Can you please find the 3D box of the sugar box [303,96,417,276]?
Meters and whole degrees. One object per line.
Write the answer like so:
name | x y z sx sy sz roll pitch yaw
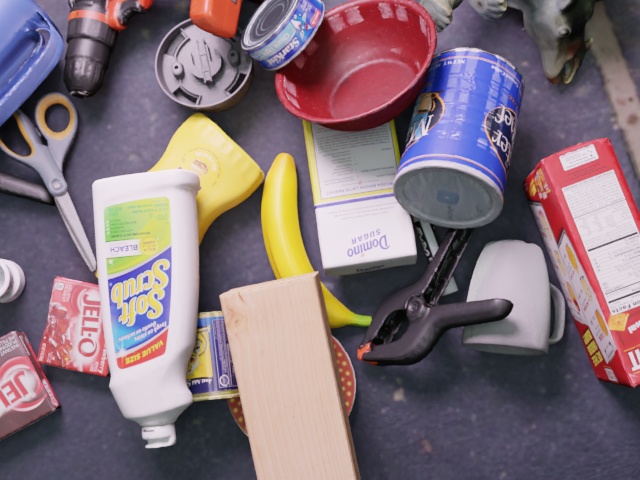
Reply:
sugar box | 0.038 -0.057 1.056 0.093 0.048 0.176 -8 77 3

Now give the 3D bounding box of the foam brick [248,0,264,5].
foam brick | -0.056 -0.272 1.089 0.078 0.051 0.053 22 85 4

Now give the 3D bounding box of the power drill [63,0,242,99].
power drill | -0.169 -0.231 1.051 0.188 0.057 0.184 1 77 28

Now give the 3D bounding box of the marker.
marker | 0.109 -0.003 1.072 0.020 0.020 0.121 -20 84 1

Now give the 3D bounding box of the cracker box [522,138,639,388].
cracker box | 0.264 0.023 0.991 0.072 0.164 0.214 -21 84 2

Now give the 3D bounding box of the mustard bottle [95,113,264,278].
mustard bottle | -0.153 -0.029 1.068 0.096 0.058 0.191 44 88 7

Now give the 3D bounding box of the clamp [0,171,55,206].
clamp | -0.398 -0.058 1.091 0.210 0.036 0.164 45 83 5

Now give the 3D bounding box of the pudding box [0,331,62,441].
pudding box | -0.329 0.156 1.068 0.113 0.039 0.090 -29 84 0

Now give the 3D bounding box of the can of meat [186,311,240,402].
can of meat | -0.128 0.117 1.044 0.102 0.057 0.084 -11 82 23

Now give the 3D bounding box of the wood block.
wood block | -0.026 0.141 1.002 0.091 0.090 0.206 -12 91 3

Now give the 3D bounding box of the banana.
banana | -0.020 0.011 1.072 0.069 0.037 0.198 -24 86 -28

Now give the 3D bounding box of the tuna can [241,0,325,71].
tuna can | -0.036 -0.207 1.028 0.033 0.086 0.086 37 87 -29

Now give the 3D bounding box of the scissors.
scissors | -0.255 -0.070 1.082 0.096 0.016 0.202 -39 80 -17

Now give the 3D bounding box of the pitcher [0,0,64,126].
pitcher | -0.364 -0.144 1.026 0.145 0.149 0.242 38 77 -13

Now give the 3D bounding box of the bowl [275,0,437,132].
bowl | 0.041 -0.157 1.017 0.162 0.055 0.162 -14 50 17

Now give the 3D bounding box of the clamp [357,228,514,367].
clamp | 0.103 0.059 1.035 0.172 0.039 0.120 -33 41 27

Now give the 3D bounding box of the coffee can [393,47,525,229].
coffee can | 0.133 -0.096 1.014 0.103 0.103 0.140 14 61 4

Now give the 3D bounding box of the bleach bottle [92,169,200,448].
bleach bottle | -0.152 0.065 0.995 0.102 0.068 0.251 -7 85 10

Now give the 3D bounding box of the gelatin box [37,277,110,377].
gelatin box | -0.238 0.087 1.075 0.073 0.030 0.089 11 86 4
